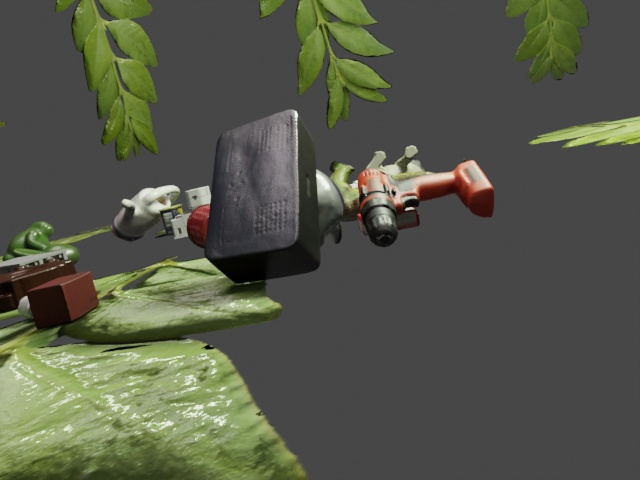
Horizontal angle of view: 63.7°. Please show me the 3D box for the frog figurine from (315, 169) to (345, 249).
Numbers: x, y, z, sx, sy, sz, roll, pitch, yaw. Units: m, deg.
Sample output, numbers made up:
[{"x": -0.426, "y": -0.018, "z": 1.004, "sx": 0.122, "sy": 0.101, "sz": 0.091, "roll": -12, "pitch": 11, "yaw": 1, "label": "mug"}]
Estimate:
[{"x": -0.048, "y": -0.038, "z": 0.760, "sx": 0.161, "sy": 0.139, "sz": 0.120, "roll": -16, "pitch": -15, "yaw": -34, "label": "frog figurine"}]

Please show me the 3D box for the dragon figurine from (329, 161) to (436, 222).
[{"x": 0.003, "y": -0.048, "z": 0.960, "sx": 0.408, "sy": 0.120, "sz": 0.247, "roll": -6, "pitch": 28, "yaw": 45, "label": "dragon figurine"}]

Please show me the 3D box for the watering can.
[{"x": -0.564, "y": -0.086, "z": 1.596, "sx": 0.222, "sy": 0.104, "sz": 0.351, "roll": -41, "pitch": 0, "yaw": 17, "label": "watering can"}]
